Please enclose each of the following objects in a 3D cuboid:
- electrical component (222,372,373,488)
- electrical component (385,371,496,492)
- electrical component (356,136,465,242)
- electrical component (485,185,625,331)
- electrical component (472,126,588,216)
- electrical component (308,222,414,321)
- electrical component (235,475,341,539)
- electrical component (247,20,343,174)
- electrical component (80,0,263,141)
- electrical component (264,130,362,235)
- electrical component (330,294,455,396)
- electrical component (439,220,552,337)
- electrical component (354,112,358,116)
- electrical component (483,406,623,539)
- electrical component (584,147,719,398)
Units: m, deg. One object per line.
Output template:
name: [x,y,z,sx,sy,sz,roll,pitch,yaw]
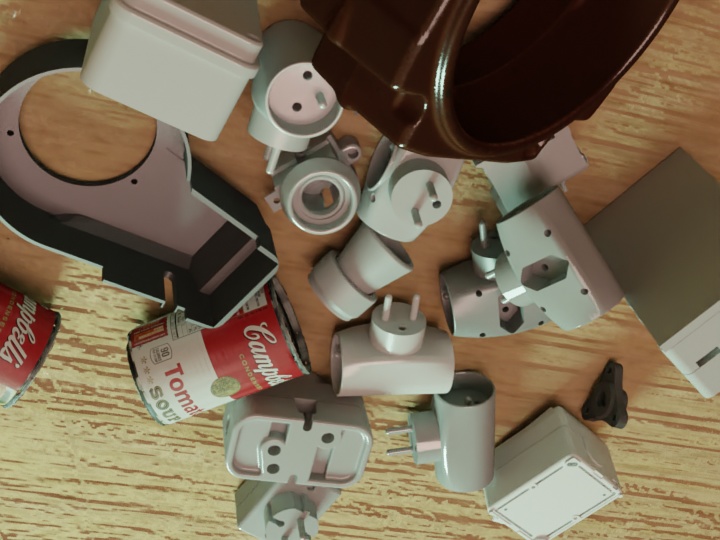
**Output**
electrical component: [-0.044,0.107,0.737,0.095,0.059,0.053,9,117,-15]
electrical component: [0.057,0.118,0.770,0.079,0.044,0.077,-7,120,-6]
electrical component: [0.034,-0.052,0.649,0.044,0.079,0.077,21,115,-17]
electrical component: [0.109,-0.001,0.657,0.079,0.043,0.077,-29,95,46]
electrical component: [0.104,-0.072,0.674,0.064,0.042,0.081,-31,120,7]
electrical component: [0.000,0.000,0.693,0.055,0.045,0.045,-42,118,14]
electrical component: [-0.050,0.171,0.761,0.047,0.076,0.065,32,109,-24]
electrical component: [-0.041,-0.094,0.615,0.044,0.077,0.079,13,116,-17]
electrical component: [-0.097,-0.127,0.566,0.078,0.113,0.057,23,116,-21]
electrical component: [-0.026,-0.052,0.653,0.066,0.055,0.048,-30,119,7]
electrical component: [0.023,0.048,0.721,0.077,0.043,0.079,0,125,-12]
electrical component: [0.093,0.000,0.711,0.077,0.043,0.079,-11,121,-4]
electrical component: [0.010,-0.116,0.634,0.040,0.040,0.046,-3,125,-9]
electrical component: [0.134,0.154,0.799,0.096,0.061,0.062,-39,119,23]
electrical component: [0.210,0.000,0.669,0.089,0.150,0.062,-40,116,13]
